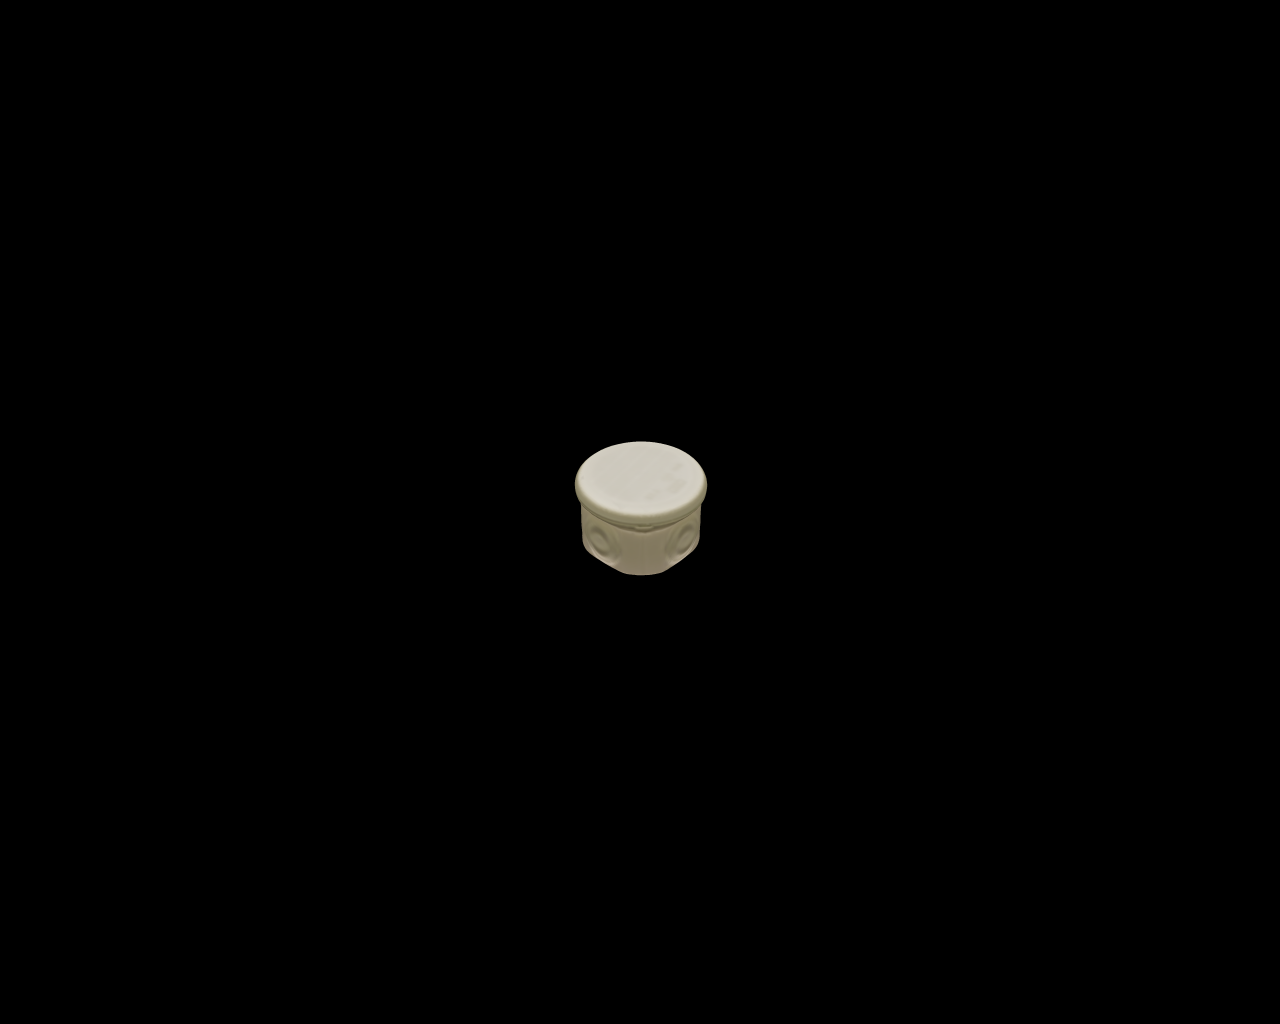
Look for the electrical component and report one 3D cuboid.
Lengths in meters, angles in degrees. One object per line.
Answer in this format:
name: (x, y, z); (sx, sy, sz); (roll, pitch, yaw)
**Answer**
electrical component: (0.001, -0.003, 0.650); (0.080, 0.050, 0.080); (0, 38, 0)
